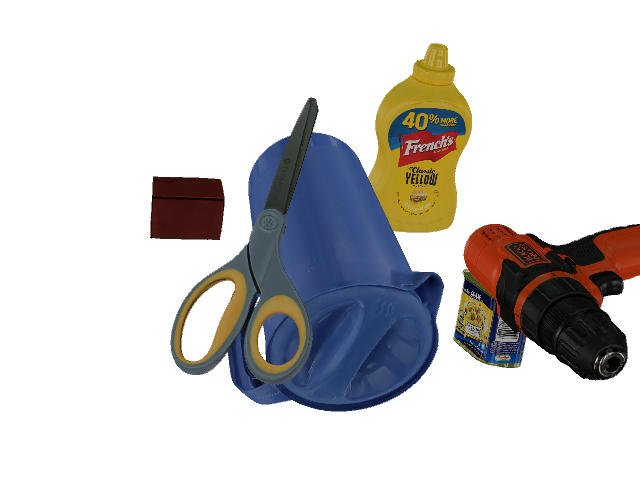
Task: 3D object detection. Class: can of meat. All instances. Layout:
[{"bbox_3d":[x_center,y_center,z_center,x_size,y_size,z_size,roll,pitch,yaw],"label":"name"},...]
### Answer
[{"bbox_3d":[0.193,0.087,1.194,0.057,0.084,0.102,4,14,-19],"label":"can of meat"}]

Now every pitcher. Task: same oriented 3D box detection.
[{"bbox_3d":[-0.003,0.020,0.897,0.149,0.145,0.243,1,37,-13],"label":"pitcher"}]

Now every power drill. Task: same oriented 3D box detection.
[{"bbox_3d":[0.217,0.028,0.753,0.187,0.057,0.184,-9,28,-15],"label":"power drill"}]

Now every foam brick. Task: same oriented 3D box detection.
[{"bbox_3d":[-0.145,-0.035,1.161,0.078,0.051,0.053,2,27,-8],"label":"foam brick"}]

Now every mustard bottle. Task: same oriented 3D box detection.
[{"bbox_3d":[0.101,-0.103,1.070,0.096,0.192,0.058,3,27,-11],"label":"mustard bottle"}]

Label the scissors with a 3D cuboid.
[{"bbox_3d":[-0.020,0.006,0.679,0.096,0.201,0.016,29,-16,16],"label":"scissors"}]
